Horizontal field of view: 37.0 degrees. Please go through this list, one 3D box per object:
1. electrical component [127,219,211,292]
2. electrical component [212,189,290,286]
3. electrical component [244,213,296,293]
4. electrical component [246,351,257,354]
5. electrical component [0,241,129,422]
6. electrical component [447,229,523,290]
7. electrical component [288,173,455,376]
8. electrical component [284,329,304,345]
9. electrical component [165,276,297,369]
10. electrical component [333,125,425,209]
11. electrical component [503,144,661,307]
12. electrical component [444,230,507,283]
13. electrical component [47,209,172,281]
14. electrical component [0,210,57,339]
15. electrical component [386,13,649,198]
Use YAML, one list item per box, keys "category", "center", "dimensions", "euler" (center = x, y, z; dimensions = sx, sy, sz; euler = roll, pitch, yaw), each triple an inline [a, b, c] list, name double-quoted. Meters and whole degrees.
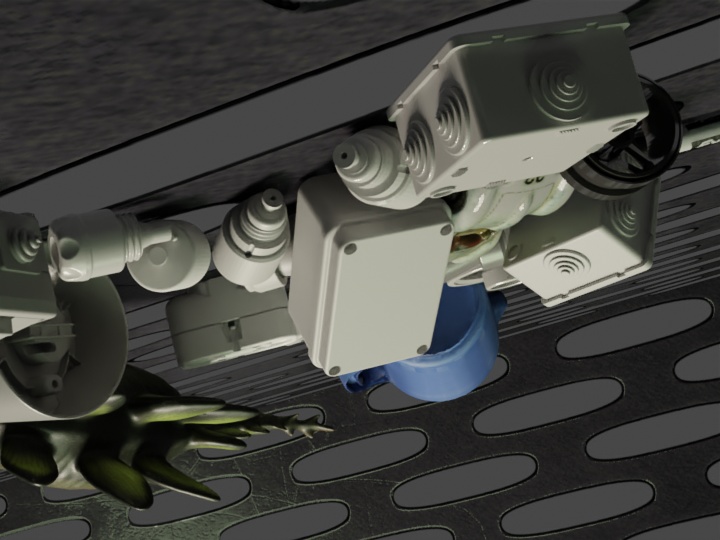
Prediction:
- category: "electrical component"
  center: [-0.106, -0.009, 0.620]
  dimensions: [0.040, 0.040, 0.078]
  euler: [-16, 180, 7]
- category: "electrical component"
  center: [-0.059, -0.022, 0.618]
  dimensions: [0.040, 0.040, 0.078]
  euler: [-11, 158, -25]
- category: "electrical component"
  center: [-0.048, -0.013, 0.678]
  dimensions: [0.055, 0.045, 0.045]
  euler: [-16, 171, 8]
- category: "electrical component"
  center: [-0.093, 0.048, 1.000]
  dimensions: [0.044, 0.044, 0.065]
  euler: [-9, 164, -36]
- category: "electrical component"
  center: [-0.181, 0.036, 0.594]
  dimensions: [0.064, 0.099, 0.099]
  euler: [-11, 173, 16]
- category: "electrical component"
  center: [0.114, -0.018, 0.868]
  dimensions: [0.108, 0.060, 0.108]
  euler: [-15, 171, -2]
- category: "electrical component"
  center: [0.005, 0.001, 0.634]
  dimensions: [0.078, 0.057, 0.113]
  euler: [-12, 134, -22]
- category: "electrical component"
  center: [-0.035, 0.042, 1.048]
  dimensions: [0.077, 0.044, 0.079]
  euler: [-19, 170, 27]
- category: "electrical component"
  center: [-0.103, 0.038, 0.855]
  dimensions: [0.095, 0.059, 0.053]
  euler: [-14, 171, -5]
- category: "electrical component"
  center: [0.009, -0.052, 0.537]
  dimensions: [0.040, 0.040, 0.078]
  euler: [-19, 171, 24]
- category: "electrical component"
  center: [0.143, -0.035, 0.700]
  dimensions: [0.048, 0.099, 0.100]
  euler: [34, 143, -26]
- category: "electrical component"
  center: [0.080, -0.019, 0.793]
  dimensions: [0.055, 0.045, 0.045]
  euler: [-17, 171, 6]
- category: "electrical component"
  center: [-0.129, -0.015, 0.560]
  dimensions: [0.061, 0.035, 0.035]
  euler: [-13, 171, -28]
- category: "electrical component"
  center: [-0.192, 0.008, 0.511]
  dimensions: [0.096, 0.061, 0.062]
  euler: [-17, 171, 13]
- category: "electrical component"
  center: [0.071, -0.072, 0.492]
  dimensions: [0.100, 0.048, 0.100]
  euler: [-12, 171, -20]
